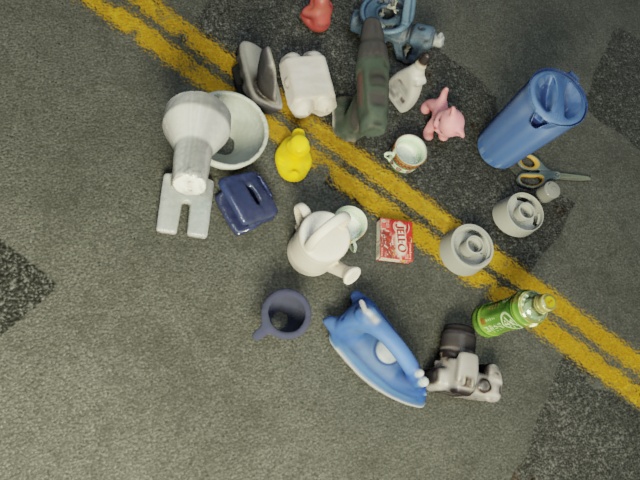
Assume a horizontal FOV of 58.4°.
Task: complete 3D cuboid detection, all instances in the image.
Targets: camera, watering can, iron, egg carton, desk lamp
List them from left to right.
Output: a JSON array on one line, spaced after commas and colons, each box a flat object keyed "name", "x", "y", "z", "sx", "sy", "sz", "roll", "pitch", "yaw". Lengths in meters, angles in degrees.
[{"name": "desk lamp", "x": -0.229, "y": -0.131, "z": 1.031, "sx": 0.118, "sy": 0.213, "sz": 0.203, "roll": 6, "pitch": 72, "yaw": -13}, {"name": "egg carton", "x": -0.028, "y": -0.334, "z": 1.226, "sx": 0.107, "sy": 0.069, "sz": 0.150, "roll": -11, "pitch": 76, "yaw": -18}, {"name": "watering can", "x": 0.011, "y": 0.003, "z": 1.066, "sx": 0.173, "sy": 0.194, "sz": 0.101, "roll": 35, "pitch": 68, "yaw": -2}, {"name": "iron", "x": 0.131, "y": 0.210, "z": 1.063, "sx": 0.119, "sy": 0.141, "sz": 0.258, "roll": -42, "pitch": 87, "yaw": -22}, {"name": "camera", "x": 0.286, "y": 0.238, "z": 1.118, "sx": 0.143, "sy": 0.100, "sz": 0.137, "roll": 14, "pitch": 70, "yaw": -10}]

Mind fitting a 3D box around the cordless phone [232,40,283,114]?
[{"name": "cordless phone", "x": -0.116, "y": -0.350, "z": 1.145, "sx": 0.094, "sy": 0.185, "sz": 0.147, "roll": -14, "pitch": 77, "yaw": -18}]

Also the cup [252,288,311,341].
[{"name": "cup", "x": -0.079, "y": 0.150, "z": 1.050, "sx": 0.118, "sy": 0.095, "sz": 0.091, "roll": -36, "pitch": 85, "yaw": -22}]

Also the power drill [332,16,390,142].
[{"name": "power drill", "x": 0.085, "y": -0.303, "z": 1.173, "sx": 0.076, "sy": 0.208, "sz": 0.229, "roll": -1, "pitch": 74, "yaw": -15}]

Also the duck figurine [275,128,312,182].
[{"name": "duck figurine", "x": -0.048, "y": -0.176, "z": 1.163, "sx": 0.077, "sy": 0.086, "sz": 0.104, "roll": 7, "pitch": 72, "yaw": -13}]

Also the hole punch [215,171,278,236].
[{"name": "hole punch", "x": -0.140, "y": -0.079, "z": 1.106, "sx": 0.101, "sy": 0.091, "sz": 0.108, "roll": -28, "pitch": 82, "yaw": -21}]

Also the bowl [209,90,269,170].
[{"name": "bowl", "x": -0.189, "y": -0.207, "z": 1.141, "sx": 0.168, "sy": 0.074, "sz": 0.167, "roll": 4, "pitch": 72, "yaw": -14}]

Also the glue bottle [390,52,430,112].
[{"name": "glue bottle", "x": 0.198, "y": -0.349, "z": 1.236, "sx": 0.037, "sy": 0.173, "sz": 0.078, "roll": -30, "pitch": 83, "yaw": -21}]

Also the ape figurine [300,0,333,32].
[{"name": "ape figurine", "x": -0.002, "y": -0.517, "z": 1.278, "sx": 0.078, "sy": 0.092, "sz": 0.076, "roll": -11, "pitch": 76, "yaw": -18}]

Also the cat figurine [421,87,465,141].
[{"name": "cat figurine", "x": 0.278, "y": -0.274, "z": 1.265, "sx": 0.067, "sy": 0.117, "sz": 0.128, "roll": 1, "pitch": 73, "yaw": -15}]

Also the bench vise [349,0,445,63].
[{"name": "bench vise", "x": 0.187, "y": -0.503, "z": 1.256, "sx": 0.208, "sy": 0.219, "sz": 0.121, "roll": 6, "pitch": 72, "yaw": -13}]
